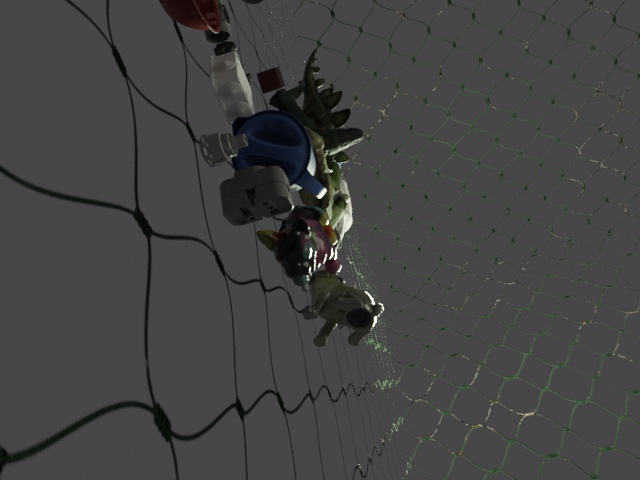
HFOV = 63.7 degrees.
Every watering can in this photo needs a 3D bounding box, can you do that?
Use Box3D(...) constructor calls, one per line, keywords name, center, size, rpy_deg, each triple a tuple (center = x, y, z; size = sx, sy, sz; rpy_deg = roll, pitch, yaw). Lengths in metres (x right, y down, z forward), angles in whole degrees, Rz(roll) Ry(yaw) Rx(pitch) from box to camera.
Box3D(name="watering can", center=(0.050, -0.114, 1.582), size=(0.340, 0.104, 0.229), rpy_deg=(102, -16, -60))

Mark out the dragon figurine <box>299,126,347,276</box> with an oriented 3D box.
Box3D(name="dragon figurine", center=(0.004, -0.060, 1.196), size=(0.243, 0.122, 0.410), rpy_deg=(-20, 101, -85))
